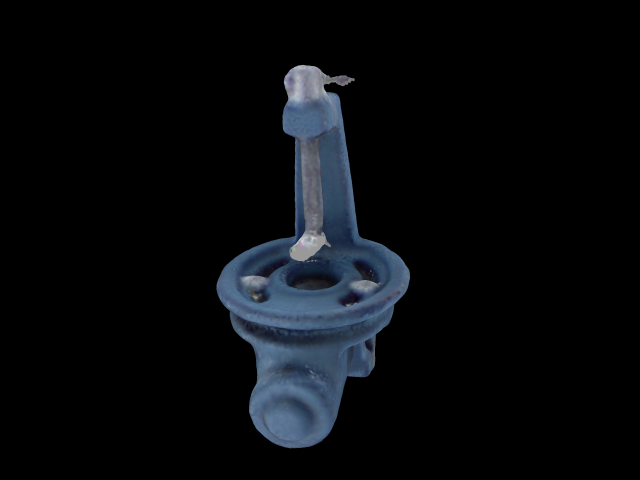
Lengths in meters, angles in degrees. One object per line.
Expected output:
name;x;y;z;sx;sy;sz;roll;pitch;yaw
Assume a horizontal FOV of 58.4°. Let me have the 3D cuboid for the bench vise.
bench vise;-0.008;0.002;0.399;0.121;0.220;0.207;-1;7;-6
